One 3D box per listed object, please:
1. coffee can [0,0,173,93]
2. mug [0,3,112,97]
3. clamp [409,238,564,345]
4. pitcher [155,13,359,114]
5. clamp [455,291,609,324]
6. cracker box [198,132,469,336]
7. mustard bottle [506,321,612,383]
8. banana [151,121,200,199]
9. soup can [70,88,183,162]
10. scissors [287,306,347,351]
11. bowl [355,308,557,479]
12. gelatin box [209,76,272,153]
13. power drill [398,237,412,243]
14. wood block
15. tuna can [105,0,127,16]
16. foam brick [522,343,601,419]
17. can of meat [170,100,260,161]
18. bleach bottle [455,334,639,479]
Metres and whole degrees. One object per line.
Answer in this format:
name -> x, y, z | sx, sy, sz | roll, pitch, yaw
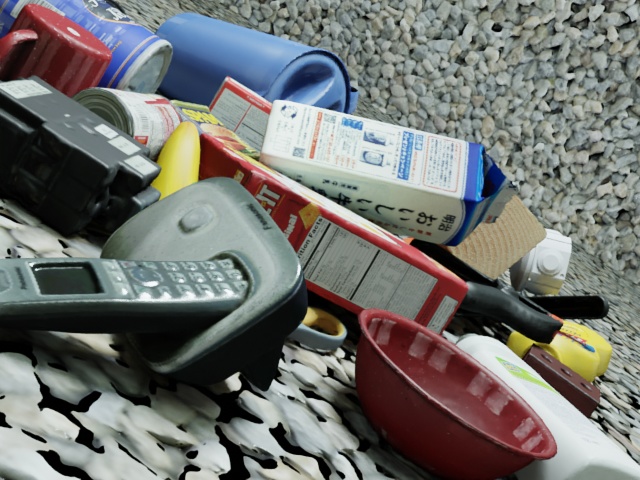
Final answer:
coffee can -> -0.220, -0.173, 0.967 | 0.140, 0.103, 0.102 | 34, 12, 2
mug -> -0.229, -0.140, 0.864 | 0.093, 0.081, 0.117 | 38, 13, 19
clamp -> 0.166, 0.059, 0.998 | 0.171, 0.039, 0.120 | 27, 18, -18
pitcher -> -0.083, -0.185, 1.239 | 0.243, 0.145, 0.149 | 29, -15, 39
clamp -> 0.221, 0.074, 1.164 | 0.164, 0.036, 0.210 | 2, -5, 8
cracker box -> -0.006, 0.001, 0.887 | 0.213, 0.072, 0.164 | 27, 4, -24
mustard bottle -> 0.247, 0.122, 1.125 | 0.096, 0.058, 0.191 | 18, 7, 22
banana -> -0.105, -0.035, 0.808 | 0.037, 0.070, 0.198 | 31, 12, -20
soup can -> -0.161, -0.089, 0.874 | 0.068, 0.068, 0.102 | 36, 13, 10
scissors -> -0.048, 0.049, 0.755 | 0.096, 0.016, 0.201 | 39, 13, 29
bowl -> 0.080, 0.116, 0.731 | 0.162, 0.055, 0.162 | 32, 12, -8
gelatin box -> -0.089, -0.112, 1.104 | 0.073, 0.089, 0.030 | 31, 13, -14
power drill -> 0.048, 0.008, 1.073 | 0.187, 0.057, 0.184 | 34, 10, -12
wood block -> 0.167, -0.003, 1.176 | 0.090, 0.091, 0.206 | 51, -4, 3
tuna can -> -0.249, -0.227, 1.146 | 0.086, 0.086, 0.034 | 26, 13, -33
foam brick -> 0.213, 0.142, 0.984 | 0.078, 0.051, 0.053 | 36, 12, 9
can of meat -> -0.110, -0.084, 1.022 | 0.084, 0.057, 0.102 | 39, 14, 14
bleach bottle -> 0.171, 0.144, 0.847 | 0.102, 0.068, 0.251 | 30, 10, -23
